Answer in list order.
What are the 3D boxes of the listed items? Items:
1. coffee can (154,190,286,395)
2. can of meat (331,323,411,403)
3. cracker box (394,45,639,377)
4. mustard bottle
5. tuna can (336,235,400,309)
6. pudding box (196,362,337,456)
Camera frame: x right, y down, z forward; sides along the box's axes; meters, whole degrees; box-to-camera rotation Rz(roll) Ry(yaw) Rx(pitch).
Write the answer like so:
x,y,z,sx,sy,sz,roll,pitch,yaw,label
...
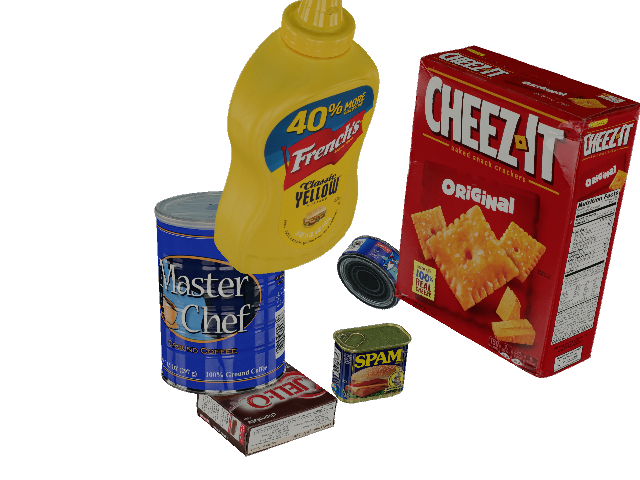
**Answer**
x,y,z,sx,sy,sz,roll,pitch,yaw,label
-0.079,0.039,0.854,0.103,0.140,0.103,0,15,0,coffee can
0.066,0.164,1.421,0.102,0.084,0.057,-6,26,-22,can of meat
0.142,-0.024,0.826,0.071,0.214,0.164,-18,34,-36,cracker box
-0.011,-0.069,0.637,0.096,0.192,0.058,-22,52,-29,mustard bottle
0.062,0.038,1.223,0.086,0.086,0.033,0,39,47,tuna can
-0.054,0.165,1.064,0.113,0.039,0.090,-14,29,-37,pudding box
